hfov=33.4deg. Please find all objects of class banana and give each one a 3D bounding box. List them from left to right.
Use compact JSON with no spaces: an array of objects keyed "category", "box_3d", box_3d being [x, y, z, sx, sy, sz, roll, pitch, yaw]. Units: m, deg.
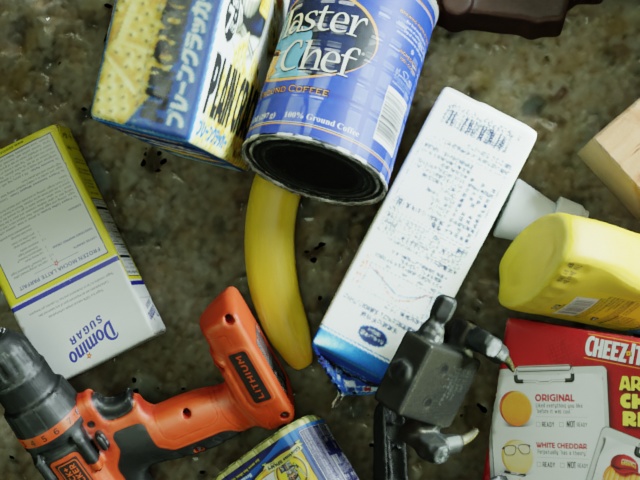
[{"category":"banana","box_3d":[-0.022,-0.006,0.785,0.070,0.037,0.198,11,90,9]}]

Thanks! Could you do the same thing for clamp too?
[{"category":"clamp","box_3d":[0.053,0.200,0.759,0.120,0.039,0.171,46,113,45]}]

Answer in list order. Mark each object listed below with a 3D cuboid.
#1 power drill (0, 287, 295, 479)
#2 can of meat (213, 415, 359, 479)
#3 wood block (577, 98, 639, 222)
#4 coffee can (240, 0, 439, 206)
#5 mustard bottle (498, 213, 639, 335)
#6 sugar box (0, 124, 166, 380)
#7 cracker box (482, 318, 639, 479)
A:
[{"category":"power drill","box_3d":[-0.126,0.108,0.760,0.188,0.057,0.184,-27,112,7]},{"category":"can of meat","box_3d":[-0.020,0.182,0.744,0.102,0.057,0.084,-38,73,19]},{"category":"wood block","box_3d":[0.288,-0.099,0.722,0.206,0.091,0.090,-41,85,4]},{"category":"coffee can","box_3d":[0.015,-0.108,0.731,0.103,0.103,0.140,15,73,7]},{"category":"mustard bottle","box_3d":[0.225,0.033,0.719,0.191,0.096,0.058,13,63,-14]},{"category":"sugar box","box_3d":[-0.196,0.011,0.803,0.093,0.048,0.176,-26,89,5]},{"category":"cracker box","box_3d":[0.195,0.170,0.709,0.164,0.072,0.214,8,90,36]}]
